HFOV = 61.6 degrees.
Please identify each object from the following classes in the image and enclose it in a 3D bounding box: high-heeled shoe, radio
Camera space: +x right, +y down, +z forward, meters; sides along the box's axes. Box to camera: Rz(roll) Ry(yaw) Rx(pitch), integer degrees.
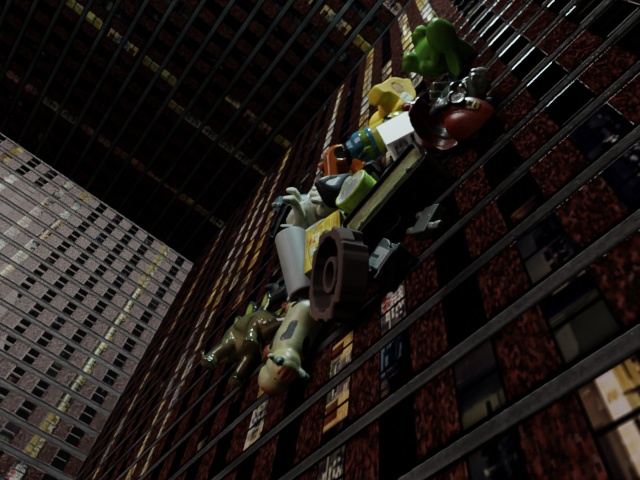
[{"bbox_3d":[0.065,-0.151,1.291,0.086,0.145,0.249,-41,21,37],"label":"high-heeled shoe"},{"bbox_3d":[0.139,-0.072,1.018,0.229,0.073,0.131,-51,14,13],"label":"radio"}]

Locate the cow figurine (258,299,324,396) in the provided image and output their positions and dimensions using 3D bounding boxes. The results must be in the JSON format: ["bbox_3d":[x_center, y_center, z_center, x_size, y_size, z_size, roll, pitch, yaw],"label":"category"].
[{"bbox_3d":[-0.049,0.195,0.983,0.195,0.085,0.127,-61,10,-30],"label":"cow figurine"}]

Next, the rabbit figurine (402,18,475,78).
[{"bbox_3d":[0.287,-0.462,1.307,0.121,0.159,0.170,-57,-4,-7],"label":"rabbit figurine"}]

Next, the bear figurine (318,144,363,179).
[{"bbox_3d":[0.054,-0.176,1.493,0.195,0.120,0.132,97,157,-67],"label":"bear figurine"}]

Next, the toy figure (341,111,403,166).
[{"bbox_3d":[0.140,-0.247,1.311,0.180,0.082,0.089,-21,-23,7],"label":"toy figure"}]

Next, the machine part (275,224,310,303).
[{"bbox_3d":[-0.045,0.056,1.164,0.079,0.079,0.243,-45,43,29],"label":"machine part"}]

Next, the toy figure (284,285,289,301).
[{"bbox_3d":[-0.038,0.083,1.254,0.064,0.058,0.154,3,-41,-50],"label":"toy figure"}]

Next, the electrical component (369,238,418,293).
[{"bbox_3d":[0.110,0.038,0.912,0.075,0.047,0.119,-53,16,1],"label":"electrical component"}]

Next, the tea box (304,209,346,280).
[{"bbox_3d":[0.024,0.021,1.121,0.098,0.068,0.170,-32,25,20],"label":"tea box"}]

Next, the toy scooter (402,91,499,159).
[{"bbox_3d":[0.225,-0.220,0.978,0.075,0.135,0.184,-57,16,-22],"label":"toy scooter"}]

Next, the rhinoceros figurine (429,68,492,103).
[{"bbox_3d":[0.274,-0.275,1.041,0.112,0.073,0.190,-8,3,1],"label":"rhinoceros figurine"}]

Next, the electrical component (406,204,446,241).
[{"bbox_3d":[0.182,-0.031,0.897,0.063,0.021,0.094,-58,15,-18],"label":"electrical component"}]

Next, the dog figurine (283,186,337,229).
[{"bbox_3d":[-0.016,-0.034,1.389,0.121,0.172,0.190,-57,-34,-64],"label":"dog figurine"}]

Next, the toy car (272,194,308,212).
[{"bbox_3d":[-0.056,-0.084,1.582,0.109,0.162,0.102,7,104,61],"label":"toy car"}]

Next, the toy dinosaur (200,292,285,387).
[{"bbox_3d":[-0.177,0.236,1.250,0.471,0.105,0.198,-30,19,37],"label":"toy dinosaur"}]

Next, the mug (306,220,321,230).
[{"bbox_3d":[-0.003,-0.004,1.295,0.107,0.081,0.109,-47,7,-14],"label":"mug"}]

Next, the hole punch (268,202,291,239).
[{"bbox_3d":[-0.074,-0.037,1.489,0.142,0.115,0.092,-66,23,-4],"label":"hole punch"}]

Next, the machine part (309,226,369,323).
[{"bbox_3d":[0.032,0.062,0.935,0.179,0.056,0.179,-173,90,-73],"label":"machine part"}]

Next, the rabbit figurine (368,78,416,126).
[{"bbox_3d":[0.184,-0.360,1.484,0.173,0.122,0.162,115,-179,-46],"label":"rabbit figurine"}]
